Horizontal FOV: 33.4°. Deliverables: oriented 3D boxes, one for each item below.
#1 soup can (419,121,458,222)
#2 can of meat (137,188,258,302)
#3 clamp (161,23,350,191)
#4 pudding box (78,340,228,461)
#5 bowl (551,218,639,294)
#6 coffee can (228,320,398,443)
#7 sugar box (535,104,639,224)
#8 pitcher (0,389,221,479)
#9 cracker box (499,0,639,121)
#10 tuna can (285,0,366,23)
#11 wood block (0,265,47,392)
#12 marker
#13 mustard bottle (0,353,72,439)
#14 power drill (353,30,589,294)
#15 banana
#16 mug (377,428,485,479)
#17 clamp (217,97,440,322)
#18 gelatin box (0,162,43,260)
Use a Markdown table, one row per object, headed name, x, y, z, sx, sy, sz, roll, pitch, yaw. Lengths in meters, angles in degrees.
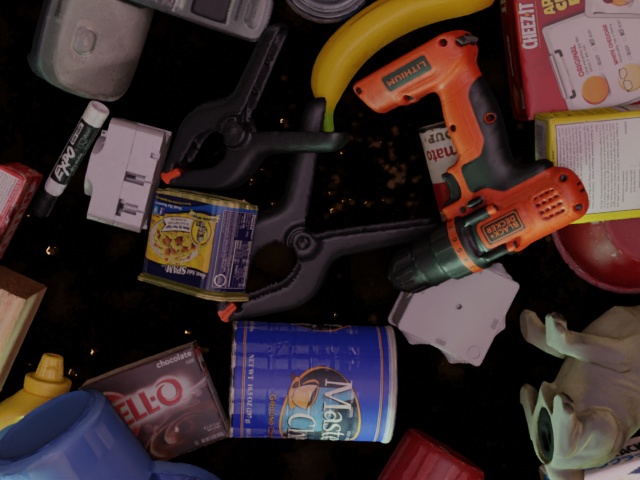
| name | x | y | z | sx | sy | sz | roll | pitch | yaw |
| --- | --- | --- | --- | --- | --- | --- | --- | --- | --- |
| soup can | 0.131 | -0.057 | 0.941 | 0.068 | 0.068 | 0.102 | -15 | 96 | -2 |
| can of meat | -0.104 | 0.002 | 0.920 | 0.102 | 0.057 | 0.084 | 12 | 95 | 38 |
| clamp | -0.059 | -0.089 | 0.916 | 0.172 | 0.039 | 0.120 | -42 | 73 | 21 |
| pudding box | -0.148 | 0.151 | 0.959 | 0.113 | 0.039 | 0.090 | -21 | 96 | -1 |
| bowl | 0.290 | -0.028 | 0.959 | 0.162 | 0.055 | 0.162 | 0 | 95 | -3 |
| coffee can | -0.008 | 0.123 | 0.933 | 0.140 | 0.103 | 0.103 | 2 | 95 | -3 |
| sugar box | 0.273 | -0.068 | 0.900 | 0.176 | 0.048 | 0.093 | -5 | 105 | -5 |
| pitcher | -0.159 | 0.244 | 0.896 | 0.149 | 0.145 | 0.243 | -41 | 113 | -34 |
| cracker box | 0.269 | -0.199 | 0.935 | 0.213 | 0.072 | 0.164 | -8 | 95 | -2 |
| tuna can | 0.006 | -0.235 | 0.934 | 0.086 | 0.034 | 0.086 | 0 | 95 | -3 |
| wood block | -0.326 | 0.119 | 0.921 | 0.090 | 0.091 | 0.206 | 25 | 94 | -5 |
| marker | -0.218 | -0.068 | 0.926 | 0.020 | 0.020 | 0.121 | 33 | 114 | -6 |
| mustard bottle | -0.255 | 0.195 | 0.946 | 0.096 | 0.058 | 0.191 | 11 | 94 | -20 |
| power drill | 0.103 | -0.063 | 0.883 | 0.185 | 0.057 | 0.187 | -28 | 91 | 25 |
| banana | 0.062 | -0.181 | 0.944 | 0.198 | 0.037 | 0.069 | -37 | 126 | 4 |
| mug | 0.102 | 0.228 | 0.963 | 0.117 | 0.093 | 0.081 | 32 | 87 | -37 |
| clamp | -0.006 | 0.001 | 0.954 | 0.164 | 0.036 | 0.210 | 39 | 96 | -12 |
| gelatin box | -0.275 | -0.023 | 0.919 | 0.030 | 0.073 | 0.089 | 28 | 93 | -6 |
